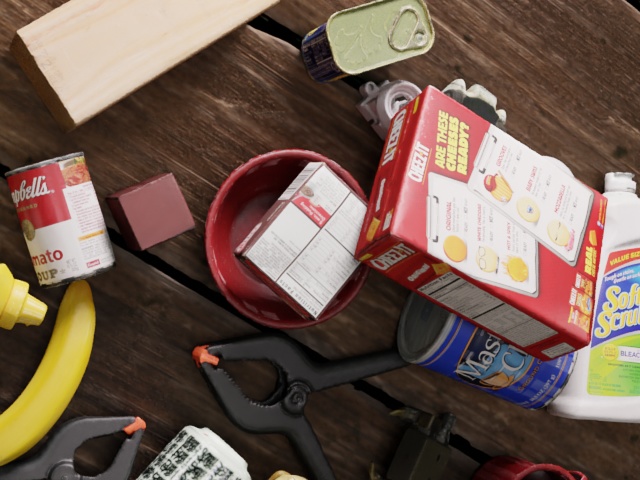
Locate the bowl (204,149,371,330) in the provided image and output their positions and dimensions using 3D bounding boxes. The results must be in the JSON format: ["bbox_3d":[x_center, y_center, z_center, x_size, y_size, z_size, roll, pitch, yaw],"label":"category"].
[{"bbox_3d":[-0.033,-0.001,0.975,0.162,0.055,0.162,0,90,-19],"label":"bowl"}]

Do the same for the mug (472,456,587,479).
[{"bbox_3d":[0.207,0.253,1.046,0.117,0.082,0.093,-22,97,-18],"label":"mug"}]

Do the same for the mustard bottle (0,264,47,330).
[{"bbox_3d":[-0.313,0.028,0.856,0.191,0.096,0.058,22,81,-18],"label":"mustard bottle"}]

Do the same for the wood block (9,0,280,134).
[{"bbox_3d":[-0.151,-0.184,0.915,0.206,0.091,0.090,-35,102,-16],"label":"wood block"}]

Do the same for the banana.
[{"bbox_3d":[-0.243,0.124,0.902,0.069,0.037,0.197,42,70,-8],"label":"banana"}]

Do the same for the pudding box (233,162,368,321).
[{"bbox_3d":[-0.006,0.001,0.934,0.090,0.039,0.113,43,79,-15],"label":"pudding box"}]

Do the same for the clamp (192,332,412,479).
[{"bbox_3d":[-0.026,0.155,0.988,0.209,0.036,0.164,20,83,-22],"label":"clamp"}]

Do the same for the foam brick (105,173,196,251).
[{"bbox_3d":[-0.148,-0.024,0.924,0.053,0.078,0.051,-25,100,-18],"label":"foam brick"}]

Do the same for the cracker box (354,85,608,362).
[{"bbox_3d":[0.148,-0.011,0.946,0.213,0.072,0.164,28,56,-18],"label":"cracker box"}]

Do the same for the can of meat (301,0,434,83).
[{"bbox_3d":[0.041,-0.184,0.986,0.102,0.084,0.057,-20,96,-18],"label":"can of meat"}]

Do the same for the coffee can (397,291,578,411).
[{"bbox_3d":[0.159,0.092,1.018,0.140,0.103,0.103,24,82,-18],"label":"coffee can"}]

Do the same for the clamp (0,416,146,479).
[{"bbox_3d":[-0.230,0.201,0.917,0.120,0.039,0.171,47,70,-8],"label":"clamp"}]

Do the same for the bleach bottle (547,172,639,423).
[{"bbox_3d":[0.291,0.056,1.087,0.102,0.068,0.251,6,85,-14],"label":"bleach bottle"}]

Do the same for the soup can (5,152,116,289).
[{"bbox_3d":[-0.219,-0.017,0.904,0.068,0.069,0.102,-18,96,-19],"label":"soup can"}]
